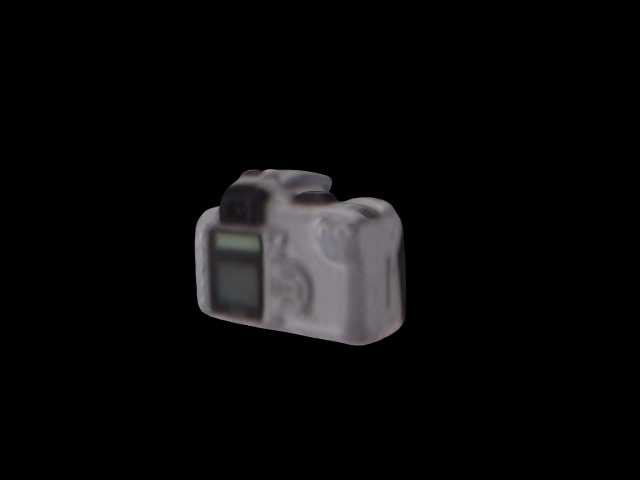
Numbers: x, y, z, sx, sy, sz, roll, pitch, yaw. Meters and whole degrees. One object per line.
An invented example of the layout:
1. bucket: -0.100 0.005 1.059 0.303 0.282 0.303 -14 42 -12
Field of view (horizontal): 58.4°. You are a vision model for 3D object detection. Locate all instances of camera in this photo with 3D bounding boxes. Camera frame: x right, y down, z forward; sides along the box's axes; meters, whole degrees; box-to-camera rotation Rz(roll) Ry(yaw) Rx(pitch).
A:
1. camera: 0.004 0.001 0.400 0.142 0.101 0.137 5 8 36
